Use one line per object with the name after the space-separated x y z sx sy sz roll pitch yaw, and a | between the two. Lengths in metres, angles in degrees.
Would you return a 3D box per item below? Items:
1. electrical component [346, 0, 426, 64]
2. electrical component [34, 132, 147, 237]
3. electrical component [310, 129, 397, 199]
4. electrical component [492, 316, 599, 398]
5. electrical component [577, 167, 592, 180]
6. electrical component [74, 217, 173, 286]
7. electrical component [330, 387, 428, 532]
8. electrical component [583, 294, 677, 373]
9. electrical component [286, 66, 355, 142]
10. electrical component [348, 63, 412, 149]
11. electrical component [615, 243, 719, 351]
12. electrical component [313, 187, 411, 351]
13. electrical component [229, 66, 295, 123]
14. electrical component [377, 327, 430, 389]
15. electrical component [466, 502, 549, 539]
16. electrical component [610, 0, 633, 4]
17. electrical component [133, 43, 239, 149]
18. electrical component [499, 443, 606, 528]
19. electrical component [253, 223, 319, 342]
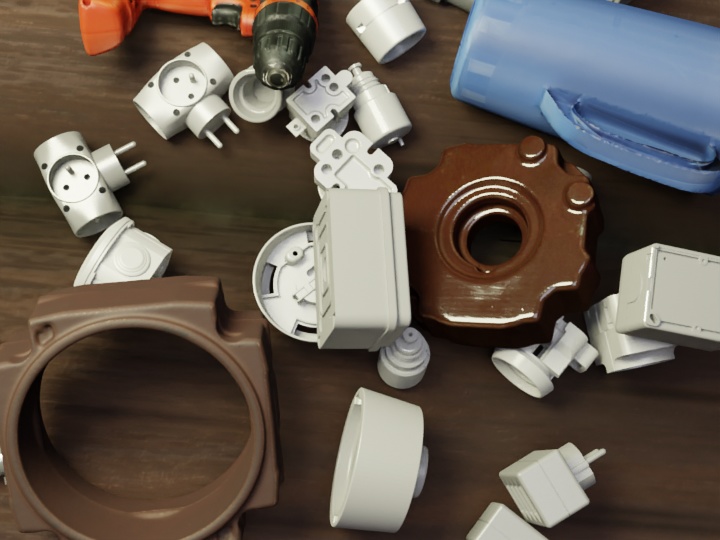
0.024 -0.210 0.921 0.055 0.055 0.047 -34 86 -8 | electrical component
-0.217 -0.079 0.891 0.079 0.044 0.077 -28 82 -7 | electrical component
-0.006 -0.076 0.893 0.078 0.057 0.058 42 81 5 | electrical component
0.144 0.066 0.874 0.078 0.058 0.057 40 77 5 | electrical component
0.171 -0.055 0.906 0.044 0.044 0.065 18 75 1 | electrical component
-0.190 0.002 0.860 0.051 0.080 0.080 31 80 -3 | electrical component
0.019 0.150 0.830 0.060 0.108 0.108 13 79 -6 | electrical component
0.219 0.050 0.863 0.050 0.089 0.055 -11 80 -4 | electrical component
-0.033 -0.134 0.903 0.066 0.055 0.048 -43 84 -9 | electrical component
0.013 -0.139 0.914 0.040 0.040 0.078 -26 82 -7 | electrical component
0.243 0.023 0.794 0.096 0.061 0.061 11 79 -10 | electrical component
0.000 0.000 0.820 0.057 0.078 0.113 1 71 -12 | electrical component
-0.081 -0.150 0.898 0.045 0.055 0.045 3 110 9 | electrical component
0.036 0.066 0.862 0.040 0.078 0.040 2 64 -3 | electrical component
0.118 0.238 0.846 0.083 0.047 0.075 38 80 5 | electrical component
0.227 -0.272 0.919 0.061 0.096 0.061 -37 83 -8 | electrical component
-0.136 -0.138 0.905 0.077 0.044 0.079 -42 85 -9 | electrical component
0.159 0.161 0.843 0.076 0.083 0.047 -30 82 -7 | electrical component
-0.036 0.012 0.872 0.099 0.064 0.099 1 79 -3 | electrical component
